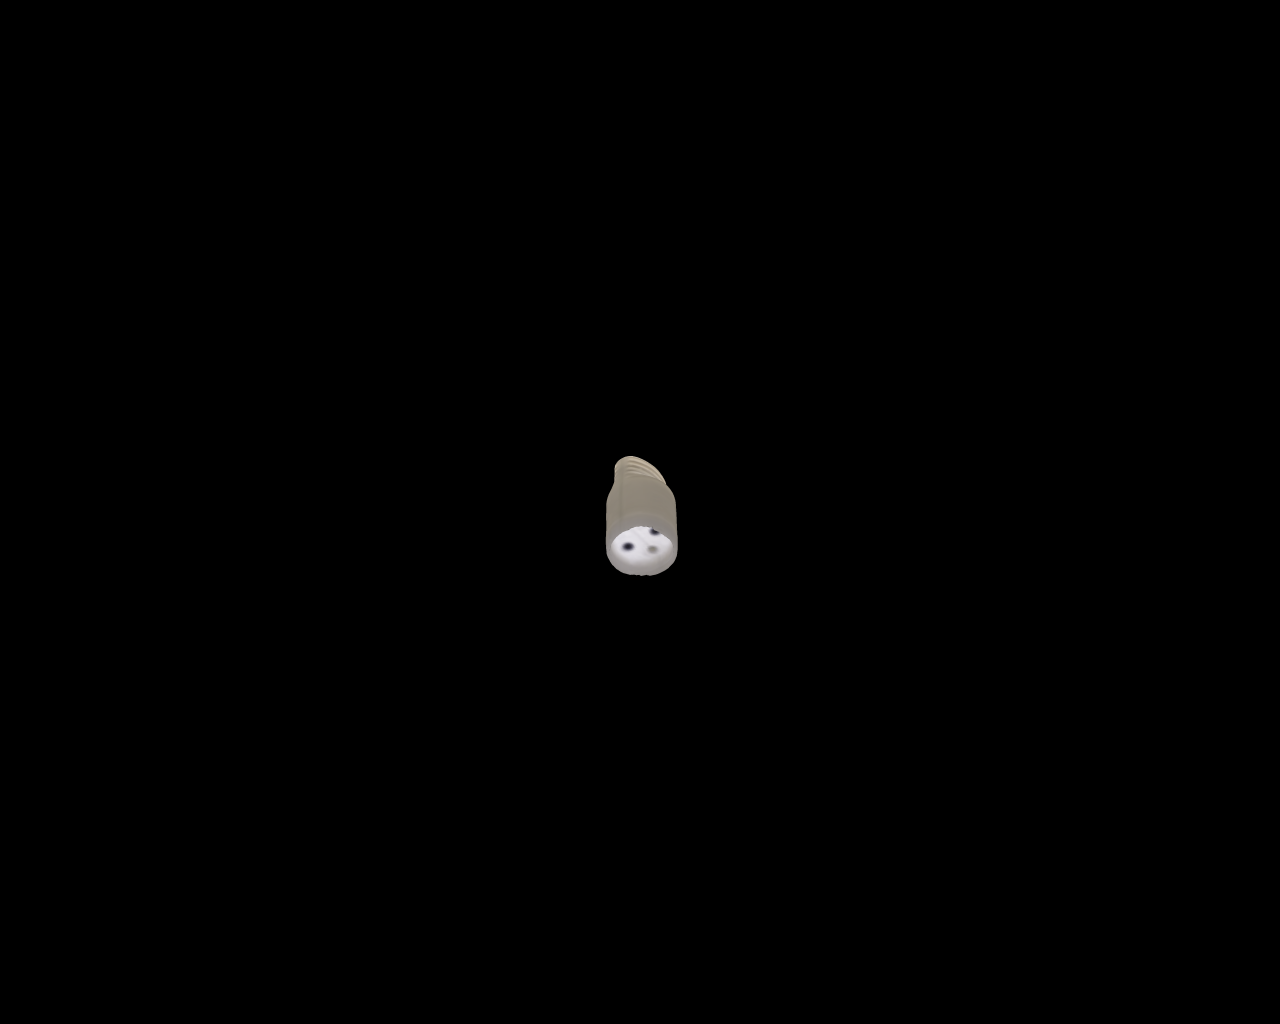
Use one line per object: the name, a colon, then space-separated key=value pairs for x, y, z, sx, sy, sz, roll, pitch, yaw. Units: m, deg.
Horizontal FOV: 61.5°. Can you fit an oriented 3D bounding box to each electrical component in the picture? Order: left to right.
electrical component: x=0.001 y=-0.003 z=0.650 sx=0.043 sy=0.043 sz=0.081 roll=0 pitch=42 yaw=0
